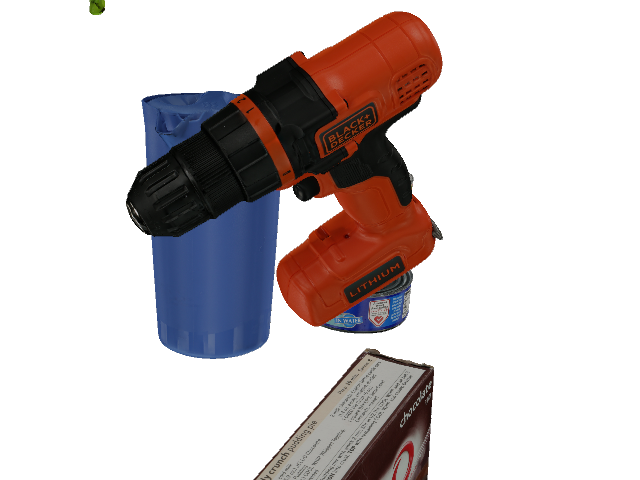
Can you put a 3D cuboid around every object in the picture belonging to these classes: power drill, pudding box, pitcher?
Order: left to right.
[{"bbox_3d":[-0.095,-0.020,1.016,0.149,0.243,0.145,-4,15,-20],"label":"pitcher"},{"bbox_3d":[-0.006,-0.024,0.612,0.184,0.057,0.187,-31,-31,-7],"label":"power drill"},{"bbox_3d":[0.010,0.113,0.455,0.039,0.090,0.113,15,34,23],"label":"pudding box"}]

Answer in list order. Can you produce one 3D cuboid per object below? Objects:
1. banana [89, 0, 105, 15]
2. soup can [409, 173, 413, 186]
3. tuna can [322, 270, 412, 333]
[{"bbox_3d":[-0.231,-0.215,0.775,0.198,0.069,0.037,15,-37,17],"label":"banana"},{"bbox_3d":[0.065,-0.023,1.173,0.068,0.102,0.068,2,25,-1],"label":"soup can"},{"bbox_3d":[0.026,0.038,0.811,0.086,0.034,0.086,3,21,-2],"label":"tuna can"}]
